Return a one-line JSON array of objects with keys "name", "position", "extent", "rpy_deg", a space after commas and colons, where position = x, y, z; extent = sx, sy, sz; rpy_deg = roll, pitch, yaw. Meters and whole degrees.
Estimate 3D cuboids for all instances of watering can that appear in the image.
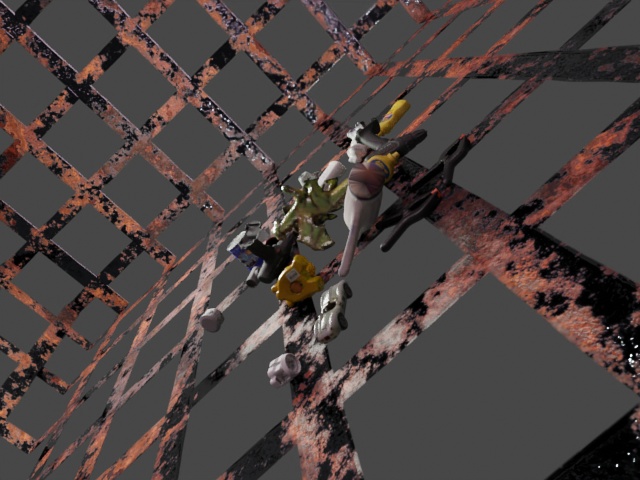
[{"name": "watering can", "position": [0.114, -0.078, 1.468], "extent": [0.219, 0.104, 0.356], "rpy_deg": [95, -169, -45]}]

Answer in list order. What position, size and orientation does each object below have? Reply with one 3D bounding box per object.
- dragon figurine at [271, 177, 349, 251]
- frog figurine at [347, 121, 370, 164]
[{"name": "dragon figurine", "position": [0.005, -0.085, 1.690], "extent": [0.408, 0.244, 0.122], "rpy_deg": [-9, -9, 27]}, {"name": "frog figurine", "position": [0.175, -0.390, 2.137], "extent": [0.136, 0.122, 0.162], "rpy_deg": [-20, 65, 38]}]
